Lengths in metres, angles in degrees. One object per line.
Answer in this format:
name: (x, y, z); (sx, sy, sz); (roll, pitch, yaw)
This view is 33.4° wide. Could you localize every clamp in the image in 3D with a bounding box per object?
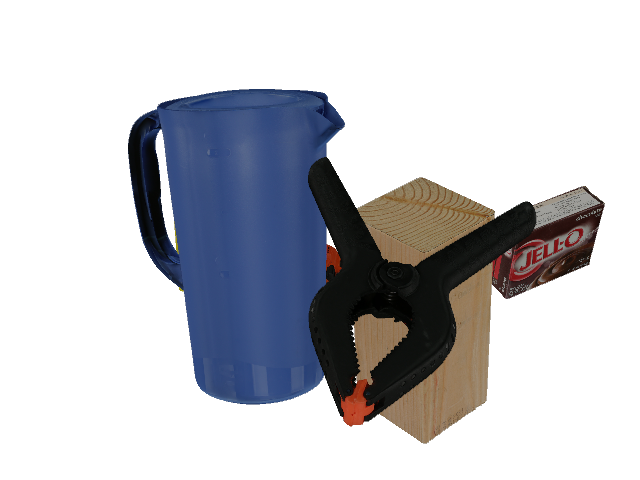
clamp: (0.039, 0.026, 0.708); (0.165, 0.209, 0.036); (18, -40, 15)

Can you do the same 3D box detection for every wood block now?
wood block: (0.090, 0.063, 0.945); (0.090, 0.206, 0.091); (-27, 39, -32)

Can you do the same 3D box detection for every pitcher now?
pitcher: (-0.065, 0.001, 0.859); (0.144, 0.243, 0.149); (-8, 15, -21)

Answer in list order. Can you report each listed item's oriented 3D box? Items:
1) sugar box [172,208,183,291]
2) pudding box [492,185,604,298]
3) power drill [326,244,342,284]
sugar box: (-0.121, -0.032, 1.143); (0.048, 0.176, 0.093); (13, 42, 15)
pudding box: (0.232, 0.002, 1.102); (0.113, 0.090, 0.039); (-22, 49, -21)
power drill: (0.062, 0.059, 1.239); (0.187, 0.057, 0.184); (1, 28, 5)
